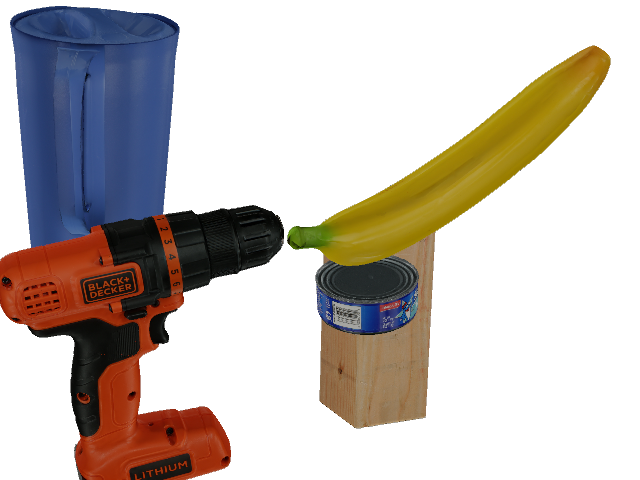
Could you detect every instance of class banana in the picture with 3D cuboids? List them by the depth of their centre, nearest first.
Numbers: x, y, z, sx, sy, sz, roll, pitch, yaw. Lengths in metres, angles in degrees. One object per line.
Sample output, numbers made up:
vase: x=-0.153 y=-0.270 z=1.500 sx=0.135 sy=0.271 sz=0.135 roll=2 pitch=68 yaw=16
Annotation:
banana: x=0.075 y=-0.037 z=0.592 sx=0.198 sy=0.037 sz=0.069 roll=-33 pitch=-12 yaw=0

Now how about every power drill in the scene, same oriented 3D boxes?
power drill: x=-0.107 y=0.071 z=0.709 sx=0.184 sy=0.188 sz=0.057 roll=-12 pitch=27 yaw=-13

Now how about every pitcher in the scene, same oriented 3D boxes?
pitcher: x=-0.190 y=-0.066 z=0.892 sx=0.145 sy=0.243 sz=0.148 roll=25 pitch=31 yaw=38

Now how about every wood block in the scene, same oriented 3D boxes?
wood block: x=0.058 y=0.083 z=1.141 sx=0.090 sy=0.206 sz=0.091 roll=-4 pitch=14 yaw=-26

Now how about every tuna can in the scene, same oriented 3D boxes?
tuna can: x=0.039 y=0.044 z=0.889 sx=0.086 sy=0.034 sz=0.086 roll=-2 pitch=26 yaw=1
